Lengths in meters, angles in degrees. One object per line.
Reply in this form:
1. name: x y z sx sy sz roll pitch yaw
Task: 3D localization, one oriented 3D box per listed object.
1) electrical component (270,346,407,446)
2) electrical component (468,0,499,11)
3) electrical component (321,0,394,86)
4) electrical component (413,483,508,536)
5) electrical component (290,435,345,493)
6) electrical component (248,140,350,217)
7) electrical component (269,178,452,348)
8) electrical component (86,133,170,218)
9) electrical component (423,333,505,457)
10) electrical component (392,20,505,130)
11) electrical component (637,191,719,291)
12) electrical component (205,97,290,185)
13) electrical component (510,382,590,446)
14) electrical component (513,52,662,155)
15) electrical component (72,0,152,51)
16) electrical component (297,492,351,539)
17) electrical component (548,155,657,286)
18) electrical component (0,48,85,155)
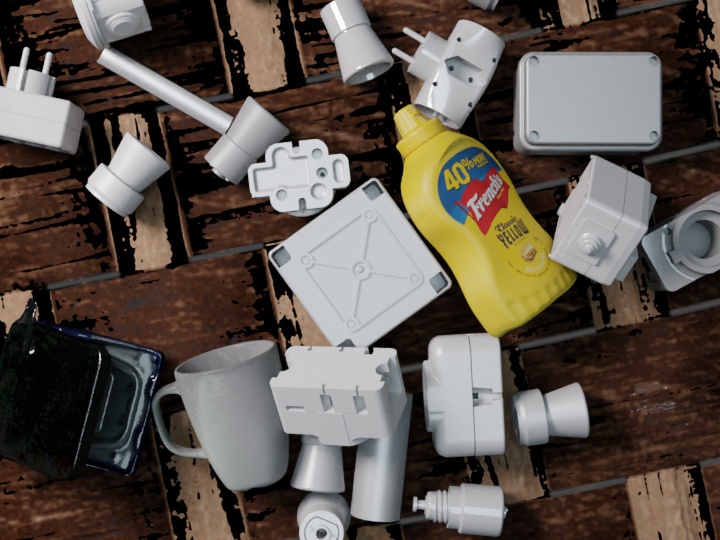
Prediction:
1. electrical component: -0.015 0.096 0.820 0.089 0.050 0.055 0 124 20
2. electrical component: 0.092 -0.240 0.871 0.055 0.045 0.045 27 89 0
3. electrical component: -0.005 -0.188 0.872 0.044 0.044 0.065 -23 84 -1
4. electrical component: 0.082 0.192 0.867 0.078 0.040 0.040 5 89 0
5. electrical component: -0.031 0.144 0.867 0.044 0.044 0.065 6 85 0
6. electrical component: -0.048 -0.073 0.861 0.078 0.057 0.058 -7 89 0
7. electrical component: 0.000 0.000 0.861 0.109 0.056 0.108 -36 90 -1
8. electrical component: -0.187 -0.076 0.867 0.045 0.045 0.055 40 90 0
9. electrical component: 0.082 0.099 0.861 0.059 0.053 0.095 -3 89 0
10. electrical component: 0.065 -0.166 0.867 0.079 0.043 0.077 29 89 -9
11. electrical component: 0.270 -0.024 0.863 0.089 0.055 0.050 -29 89 -1
12. electrical component: -0.094 -0.102 0.870 0.044 0.044 0.065 41 94 0
13. electrical component: 0.152 0.116 0.866 0.055 0.045 0.045 -8 89 0
14. electrical component: 0.182 -0.133 0.863 0.113 0.057 0.078 0 89 0
15. electrical component: -0.201 -0.219 0.852 0.051 0.080 0.080 -18 89 -6
16. electrical component: -0.030 0.202 0.853 0.044 0.065 0.044 0 89 0
17. electrical component: 0.190 -0.034 0.836 0.061 0.096 0.061 26 125 0
18. electrical component: -0.267 -0.140 0.866 0.083 0.047 0.075 12 89 0
